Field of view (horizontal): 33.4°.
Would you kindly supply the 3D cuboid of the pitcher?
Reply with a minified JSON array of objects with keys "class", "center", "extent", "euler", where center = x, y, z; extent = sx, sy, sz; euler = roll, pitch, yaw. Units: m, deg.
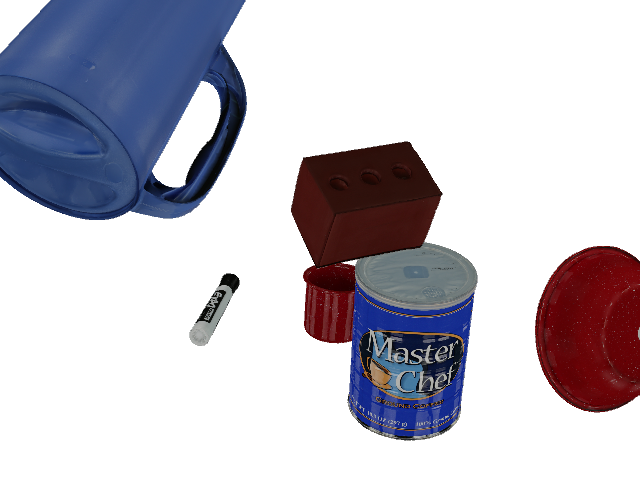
[{"class":"pitcher","center":[-0.132,-0.136,0.778],"extent":[0.145,0.242,0.149],"euler":[5,-41,27]}]

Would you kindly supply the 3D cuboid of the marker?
[{"class":"marker","center":[-0.099,0.063,1.019],"extent":[0.020,0.020,0.121],"euler":[0,24,11]}]

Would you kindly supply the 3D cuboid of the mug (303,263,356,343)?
[{"class":"mug","center":[0.030,0.089,1.435],"extent":[0.117,0.081,0.093],"euler":[18,27,30]}]

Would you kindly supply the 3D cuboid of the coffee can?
[{"class":"coffee can","center":[0.078,0.086,0.924],"extent":[0.103,0.140,0.103],"euler":[2,29,-1]}]

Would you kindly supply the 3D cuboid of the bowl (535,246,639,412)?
[{"class":"bowl","center":[0.283,0.086,1.008],"extent":[0.161,0.162,0.055],"euler":[0,0,-27]}]

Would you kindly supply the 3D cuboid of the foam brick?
[{"class":"foam brick","center":[0.028,-0.024,0.683],"extent":[0.078,0.053,0.051],"euler":[-11,-37,-22]}]
